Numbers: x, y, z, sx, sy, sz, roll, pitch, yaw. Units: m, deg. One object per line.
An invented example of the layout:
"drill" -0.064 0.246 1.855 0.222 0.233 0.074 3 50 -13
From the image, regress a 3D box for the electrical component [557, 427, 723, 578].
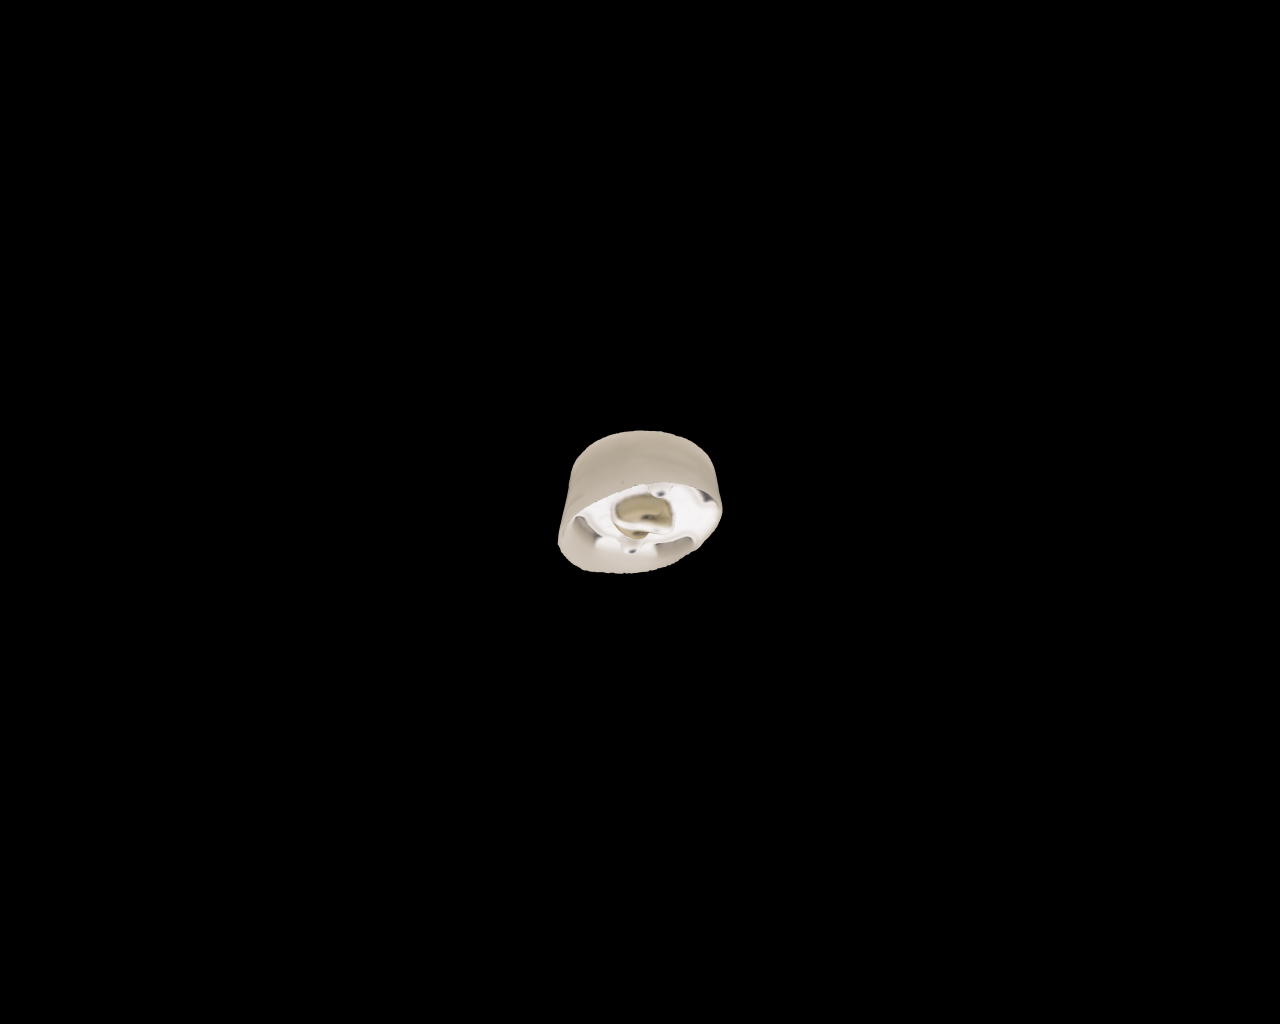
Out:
"electrical component" 0.001 -0.003 0.650 0.099 0.064 0.099 0 -37 0
